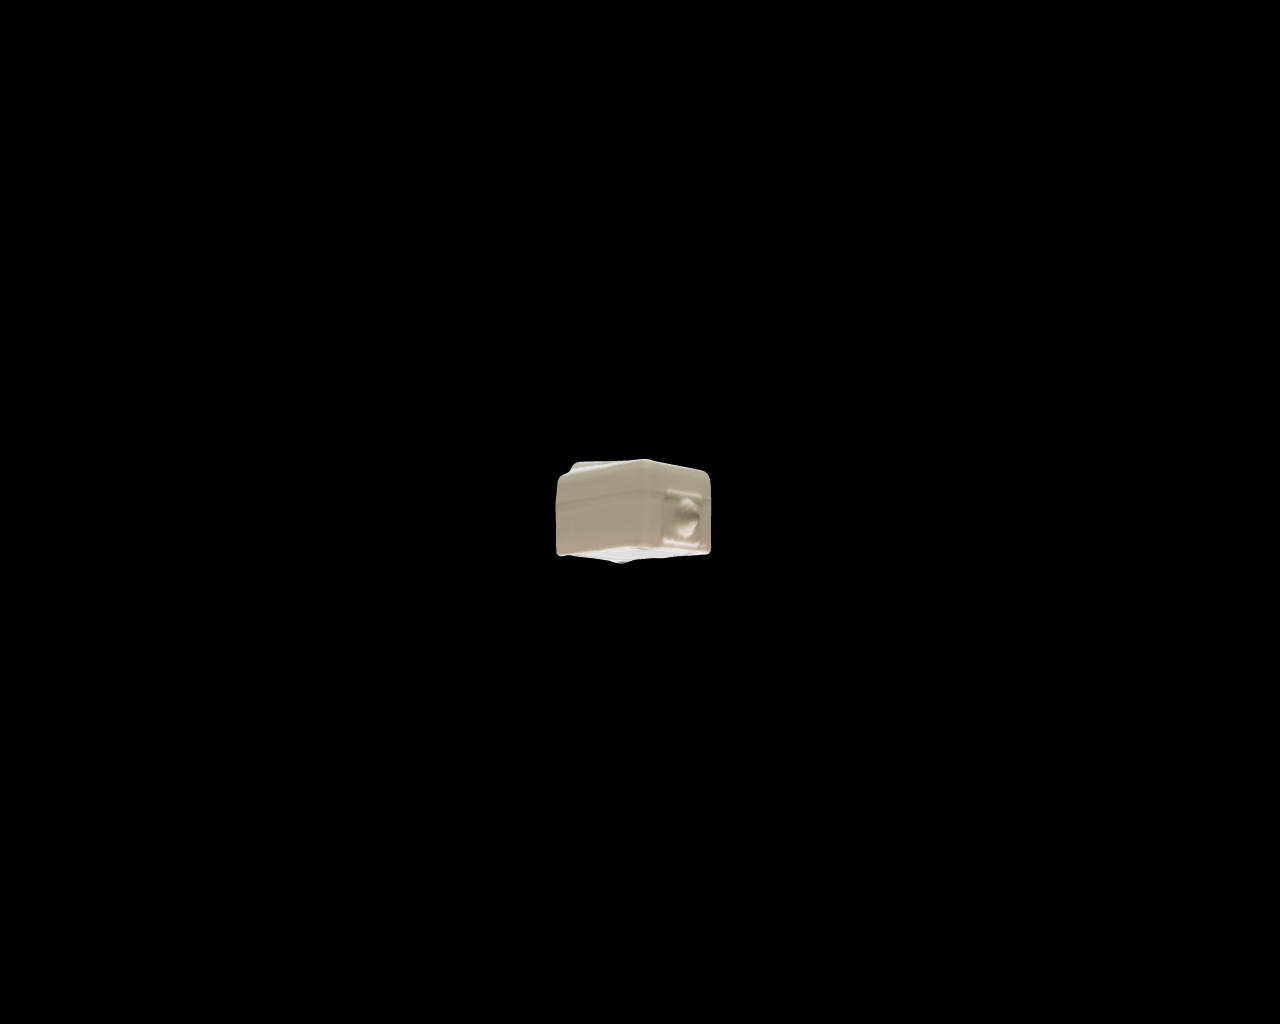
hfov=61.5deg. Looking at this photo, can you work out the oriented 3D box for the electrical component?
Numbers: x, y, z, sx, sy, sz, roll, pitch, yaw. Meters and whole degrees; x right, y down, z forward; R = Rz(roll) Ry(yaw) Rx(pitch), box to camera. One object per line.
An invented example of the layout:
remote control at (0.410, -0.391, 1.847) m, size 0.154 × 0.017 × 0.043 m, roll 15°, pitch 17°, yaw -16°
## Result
electrical component at (0.001, -0.003, 0.650) m, size 0.096 × 0.061 × 0.062 m, roll -8°, pitch -11°, yaw 43°
